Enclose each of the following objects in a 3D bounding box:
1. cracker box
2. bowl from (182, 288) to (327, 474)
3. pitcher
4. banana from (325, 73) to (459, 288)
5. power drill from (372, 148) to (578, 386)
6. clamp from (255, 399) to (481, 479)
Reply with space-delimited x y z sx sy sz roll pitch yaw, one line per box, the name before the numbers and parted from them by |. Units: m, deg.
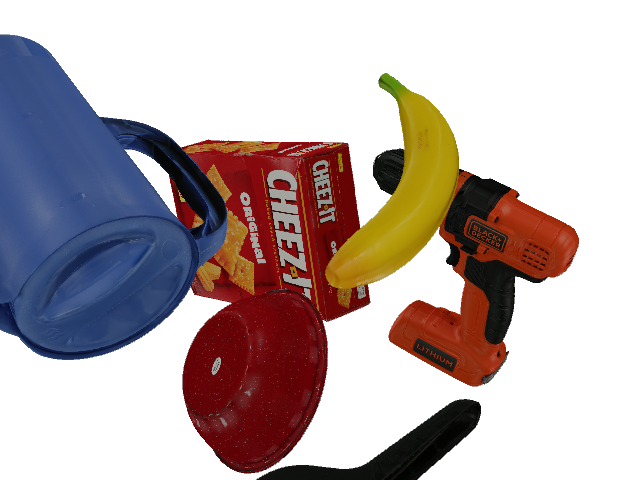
cracker box | -0.058 -0.015 1.080 0.071 0.164 0.214 -22 20 -40
bowl | -0.067 0.110 0.895 0.055 0.162 0.162 23 -14 -37
pitcher | -0.189 -0.045 0.780 0.149 0.145 0.243 25 23 -53
banana | 0.055 -0.035 0.712 0.069 0.197 0.037 11 -43 6
power drill | 0.114 0.025 0.923 0.185 0.188 0.057 29 44 21
clamp | 0.022 0.162 0.650 0.210 0.036 0.164 -6 29 3
